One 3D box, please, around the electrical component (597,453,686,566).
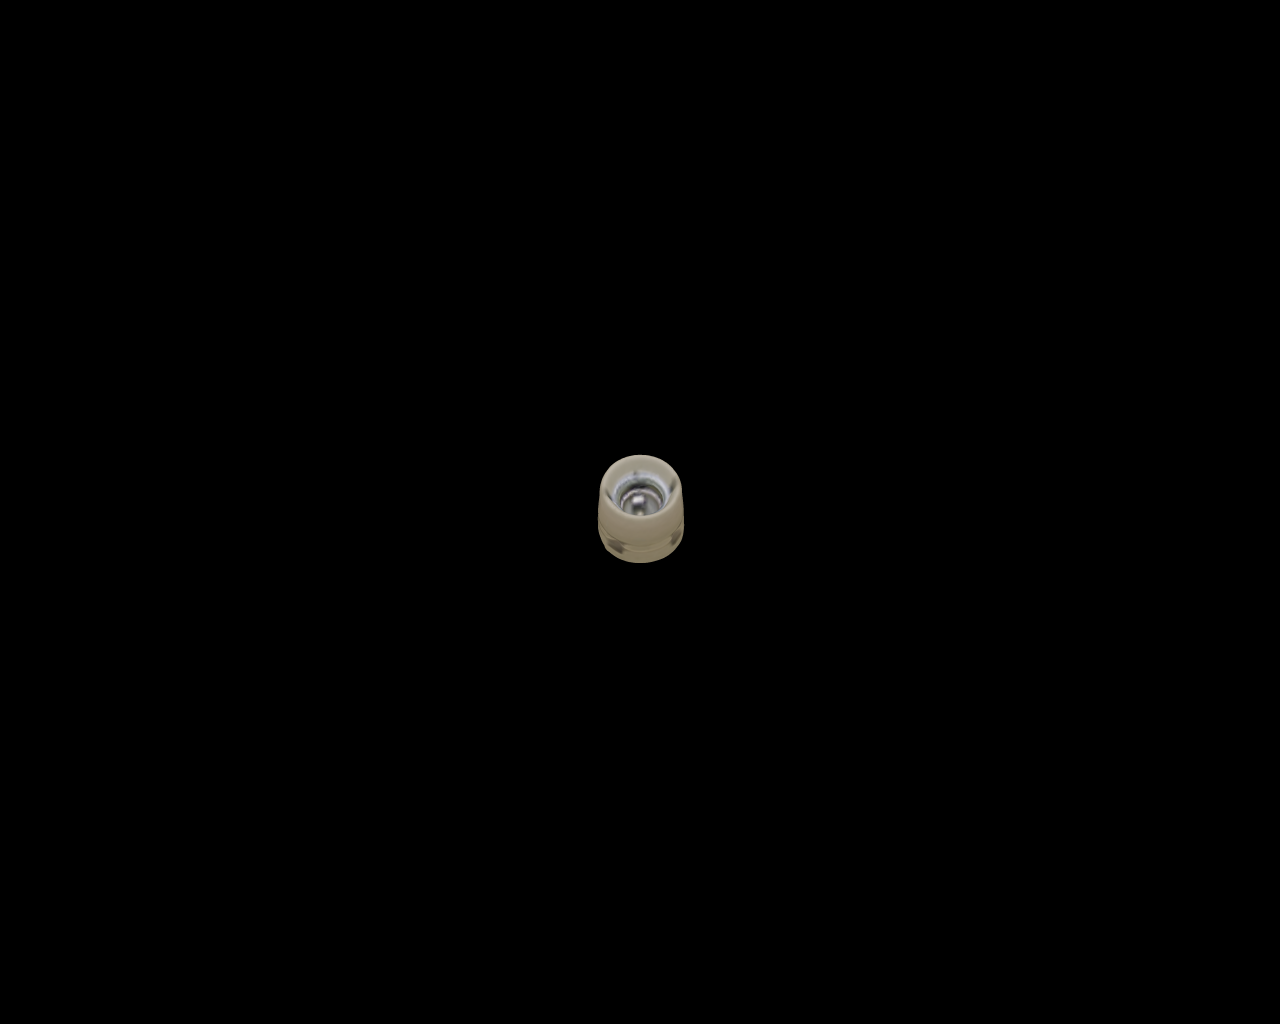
[{"bbox_3d":[0.001,-0.003,0.650,0.055,0.055,0.047,0,-34,0],"label":"electrical component"}]
